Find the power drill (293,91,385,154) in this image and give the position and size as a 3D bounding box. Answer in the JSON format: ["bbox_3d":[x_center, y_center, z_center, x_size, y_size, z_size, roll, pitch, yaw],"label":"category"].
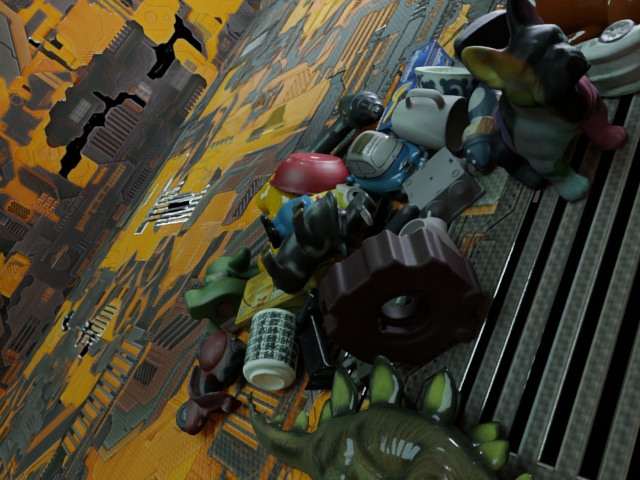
[{"bbox_3d":[0.035,-0.209,1.060,0.207,0.086,0.232,-52,16,17],"label":"power drill"}]

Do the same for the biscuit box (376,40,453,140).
[{"bbox_3d":[0.171,-0.257,0.952,0.059,0.062,0.202,-8,51,52],"label":"biscuit box"}]

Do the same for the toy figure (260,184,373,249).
[{"bbox_3d":[0.000,-0.036,0.864,0.180,0.089,0.082,-21,69,-8],"label":"toy figure"}]

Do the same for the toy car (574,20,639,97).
[{"bbox_3d":[0.317,-0.204,0.659,0.202,0.073,0.056,0,54,56],"label":"toy car"}]

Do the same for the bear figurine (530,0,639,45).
[{"bbox_3d":[0.357,-0.292,0.682,0.196,0.120,0.132,7,16,31],"label":"bear figurine"}]

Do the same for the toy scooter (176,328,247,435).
[{"bbox_3d":[-0.167,0.232,0.889,0.135,0.075,0.184,-16,48,50],"label":"toy scooter"}]

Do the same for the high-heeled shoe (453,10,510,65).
[{"bbox_3d":[0.216,-0.290,0.796,0.145,0.249,0.086,19,113,39],"label":"high-heeled shoe"}]

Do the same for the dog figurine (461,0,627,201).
[{"bbox_3d":[0.227,-0.157,0.590,0.108,0.219,0.192,-48,29,2],"label":"dog figurine"}]

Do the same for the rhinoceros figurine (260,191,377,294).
[{"bbox_3d":[-0.002,-0.002,0.777,0.190,0.112,0.073,-45,11,2],"label":"rhinoceros figurine"}]

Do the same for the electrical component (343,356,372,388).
[{"bbox_3d":[0.067,0.151,0.683,0.094,0.021,0.063,-39,31,23],"label":"electrical component"}]

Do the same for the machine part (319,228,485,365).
[{"bbox_3d":[0.089,0.070,0.591,0.179,0.179,0.056,-39,32,25],"label":"machine part"}]

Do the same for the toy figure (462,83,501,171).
[{"bbox_3d":[0.233,-0.164,0.761,0.058,0.064,0.154,15,62,16],"label":"toy figure"}]

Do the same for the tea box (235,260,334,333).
[{"bbox_3d":[-0.055,0.092,0.886,0.170,0.068,0.098,-28,35,39],"label":"tea box"}]

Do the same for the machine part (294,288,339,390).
[{"bbox_3d":[-0.007,0.140,0.755,0.084,0.039,0.139,-55,35,38],"label":"machine part"}]

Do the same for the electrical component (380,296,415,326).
[{"bbox_3d":[0.090,0.083,0.703,0.102,0.045,0.078,-23,41,43],"label":"electrical component"}]

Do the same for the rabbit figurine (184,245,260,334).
[{"bbox_3d":[-0.181,0.079,1.035,0.159,0.121,0.170,-40,32,9],"label":"rabbit figurine"}]

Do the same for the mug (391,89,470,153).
[{"bbox_3d":[0.158,-0.183,0.808,0.107,0.109,0.081,16,76,40],"label":"mug"}]

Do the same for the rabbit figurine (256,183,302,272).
[{"bbox_3d":[-0.052,-0.002,0.977,0.163,0.122,0.173,33,101,53],"label":"rabbit figurine"}]

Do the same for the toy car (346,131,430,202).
[{"bbox_3d":[0.096,-0.126,0.874,0.109,0.103,0.162,-56,26,-5],"label":"toy car"}]

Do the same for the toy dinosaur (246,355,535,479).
[{"bbox_3d":[0.051,0.225,0.547,0.472,0.105,0.198,-9,42,41],"label":"toy dinosaur"}]
